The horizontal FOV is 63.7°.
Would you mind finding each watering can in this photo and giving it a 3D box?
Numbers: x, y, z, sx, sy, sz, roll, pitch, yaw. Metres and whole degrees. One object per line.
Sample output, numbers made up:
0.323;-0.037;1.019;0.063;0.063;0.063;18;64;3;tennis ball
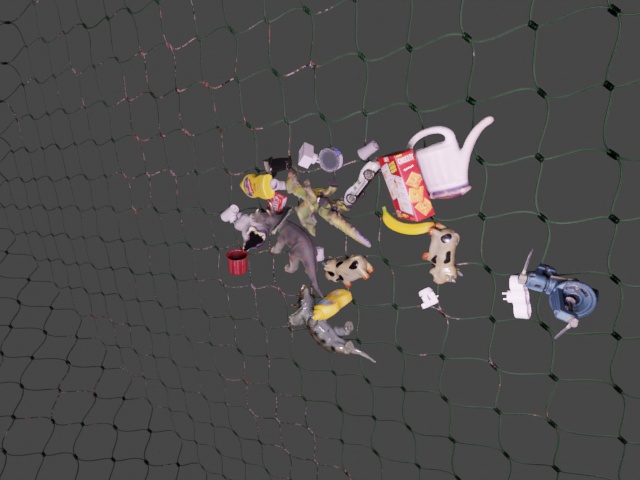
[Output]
0.386;-0.234;1.518;0.346;0.105;0.223;-6;105;57;watering can

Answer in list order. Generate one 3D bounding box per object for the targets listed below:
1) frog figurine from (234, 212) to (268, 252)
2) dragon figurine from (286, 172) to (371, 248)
-0.286;-0.044;2.127;0.162;0.123;0.134;-122;28;-51;frog figurine
0.006;-0.095;1.897;0.412;0.124;0.238;55;147;7;dragon figurine
